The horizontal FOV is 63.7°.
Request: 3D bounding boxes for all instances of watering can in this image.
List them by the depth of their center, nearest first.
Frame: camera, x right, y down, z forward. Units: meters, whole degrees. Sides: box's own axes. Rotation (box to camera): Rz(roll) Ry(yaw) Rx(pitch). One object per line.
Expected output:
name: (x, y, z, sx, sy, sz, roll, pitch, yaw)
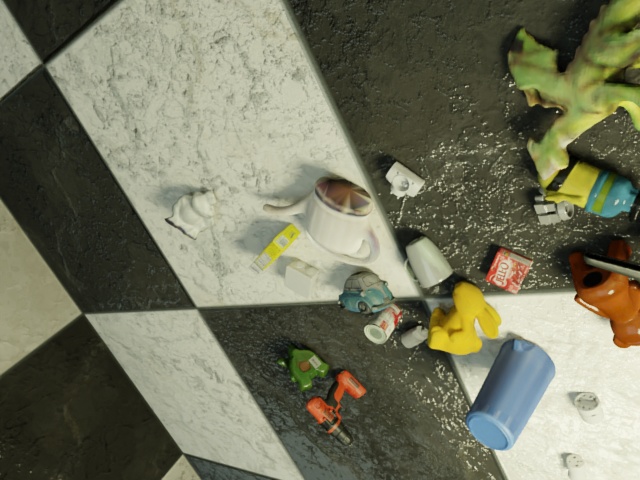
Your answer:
watering can: (0.004, -0.065, 1.292, 0.350, 0.219, 0.106, 30, 44, 16)

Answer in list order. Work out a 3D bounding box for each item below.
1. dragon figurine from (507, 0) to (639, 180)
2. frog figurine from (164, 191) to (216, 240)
dragon figurine: (0.414, -0.290, 0.822, 0.244, 0.403, 0.124, 16, 29, 37)
frog figurine: (-0.380, -0.095, 1.591, 0.138, 0.158, 0.122, 42, 12, 16)
